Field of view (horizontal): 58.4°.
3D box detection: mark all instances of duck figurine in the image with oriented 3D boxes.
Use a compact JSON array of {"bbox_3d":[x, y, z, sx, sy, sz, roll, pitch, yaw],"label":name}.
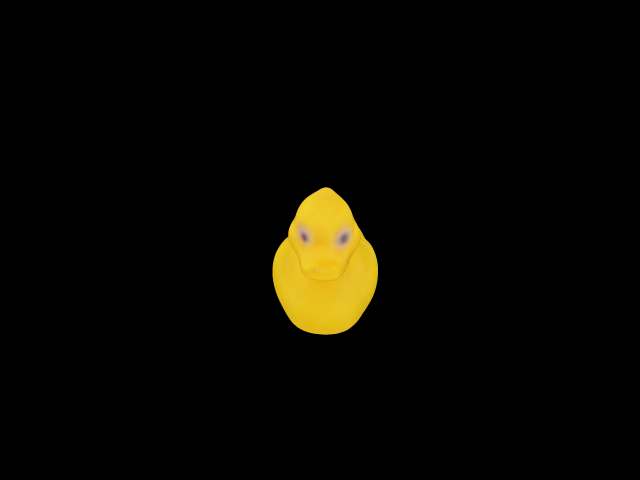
[{"bbox_3d":[0.004,0.001,0.400,0.077,0.086,0.104,2,47,3],"label":"duck figurine"}]
